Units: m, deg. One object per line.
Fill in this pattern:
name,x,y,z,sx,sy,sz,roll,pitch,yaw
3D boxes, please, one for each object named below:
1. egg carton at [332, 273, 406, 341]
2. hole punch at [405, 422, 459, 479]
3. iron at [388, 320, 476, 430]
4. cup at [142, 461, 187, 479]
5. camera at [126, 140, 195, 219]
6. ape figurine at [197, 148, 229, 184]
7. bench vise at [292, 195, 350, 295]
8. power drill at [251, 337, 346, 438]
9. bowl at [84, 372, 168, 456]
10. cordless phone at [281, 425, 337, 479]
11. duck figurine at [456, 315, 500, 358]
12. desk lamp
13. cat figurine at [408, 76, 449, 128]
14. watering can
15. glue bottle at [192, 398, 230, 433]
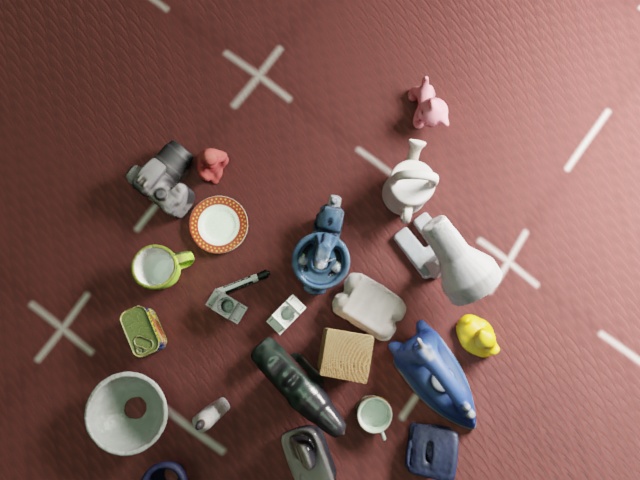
egg carton,0.107,0.143,1.237,0.150,0.069,0.107,30,82,2
hole punch,0.230,0.442,1.190,0.101,0.091,0.109,8,82,-1
iron,0.259,0.295,1.185,0.119,0.141,0.258,-37,85,-6
cup,-0.295,0.495,1.163,0.117,0.095,0.092,26,82,2
camera,-0.329,-0.141,1.246,0.143,0.101,0.137,37,83,3
ape figurine,-0.239,-0.172,1.258,0.078,0.092,0.076,-28,84,-5
bench vise,-0.001,0.005,1.177,0.121,0.219,0.207,-5,82,-2
power drill,-0.039,0.288,1.143,0.229,0.208,0.076,43,83,4
bowl,-0.392,0.356,1.189,0.167,0.074,0.167,0,82,-2
cordless phone,-0.020,0.450,1.133,0.094,0.185,0.147,-24,83,-5
duck figurine,0.344,0.207,1.228,0.077,0.086,0.104,-39,85,-6
desk lamp,0.259,0.033,1.185,0.118,0.213,0.203,-38,85,-6
cat figurine,0.245,-0.303,1.279,0.067,0.117,0.128,-10,82,-3
watering can,0.192,-0.126,1.214,0.101,0.194,0.173,-14,83,-3
glue bottle,-0.226,0.357,1.145,0.078,0.173,0.037,-38,84,-6
